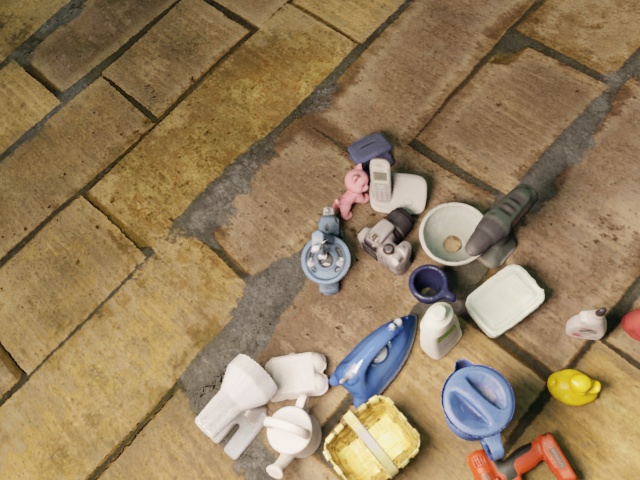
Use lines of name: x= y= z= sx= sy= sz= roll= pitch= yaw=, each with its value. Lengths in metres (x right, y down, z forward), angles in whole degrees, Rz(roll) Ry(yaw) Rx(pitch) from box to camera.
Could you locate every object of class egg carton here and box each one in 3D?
egg carton: x=-0.056 y=0.318 z=1.335 sx=0.150 sy=0.069 sz=0.107 roll=-11 pitch=65 yaw=6

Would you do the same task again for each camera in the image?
camera: x=0.182 y=-0.010 z=1.419 sx=0.143 sy=0.101 sz=0.137 roll=38 pitch=78 yaw=23

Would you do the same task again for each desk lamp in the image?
desk lamp: x=-0.180 y=0.368 z=1.257 sx=0.117 sy=0.214 sz=0.203 roll=33 pitch=76 yaw=23

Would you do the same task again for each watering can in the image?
watering can: x=-0.062 y=0.416 z=1.223 sx=0.100 sy=0.194 sz=0.173 roll=-7 pitch=65 yaw=8

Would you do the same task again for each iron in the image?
iron: x=0.131 y=0.247 z=1.291 sx=0.118 sy=0.142 sz=0.258 roll=37 pitch=78 yaw=23

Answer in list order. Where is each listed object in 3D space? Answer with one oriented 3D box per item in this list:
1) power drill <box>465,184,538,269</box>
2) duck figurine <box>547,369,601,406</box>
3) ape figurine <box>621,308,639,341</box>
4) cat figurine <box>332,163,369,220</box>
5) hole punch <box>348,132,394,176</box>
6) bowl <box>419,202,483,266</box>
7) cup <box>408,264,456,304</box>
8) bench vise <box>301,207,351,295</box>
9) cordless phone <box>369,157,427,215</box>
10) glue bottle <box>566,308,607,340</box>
power drill: x=0.409 y=-0.015 z=1.317 sx=0.075 sy=0.209 sz=0.230 roll=37 pitch=78 yaw=23
duck figurine: x=0.541 y=0.308 z=1.215 sx=0.104 sy=0.086 sz=0.077 roll=7 pitch=68 yaw=14
ape figurine: x=0.702 y=0.176 z=1.239 sx=0.076 sy=0.092 sz=0.078 roll=22 pitch=72 yaw=19
cat figurine: x=0.082 y=-0.131 z=1.483 sx=0.067 sy=0.118 sz=0.128 roll=39 pitch=78 yaw=24
hole punch: x=0.132 y=-0.239 z=1.536 sx=0.108 sy=0.091 sz=0.101 roll=-27 pitch=64 yaw=-1
bowl: x=0.327 y=-0.004 z=1.403 sx=0.167 sy=0.075 sz=0.167 roll=-4 pitch=65 yaw=9
cup: x=0.267 y=0.121 z=1.347 sx=0.117 sy=0.095 sz=0.092 roll=30 pitch=75 yaw=22
bench vise: x=0.001 y=0.008 z=1.379 sx=0.121 sy=0.220 sz=0.207 roll=-18 pitch=64 yaw=3
cordless phone: x=0.192 y=-0.141 z=1.429 sx=0.147 sy=0.185 sz=0.094 roll=3 pitch=67 yaw=12
glue bottle: x=0.579 y=0.173 z=1.219 sx=0.078 sy=0.173 sz=0.037 roll=4 pitch=67 yaw=13
